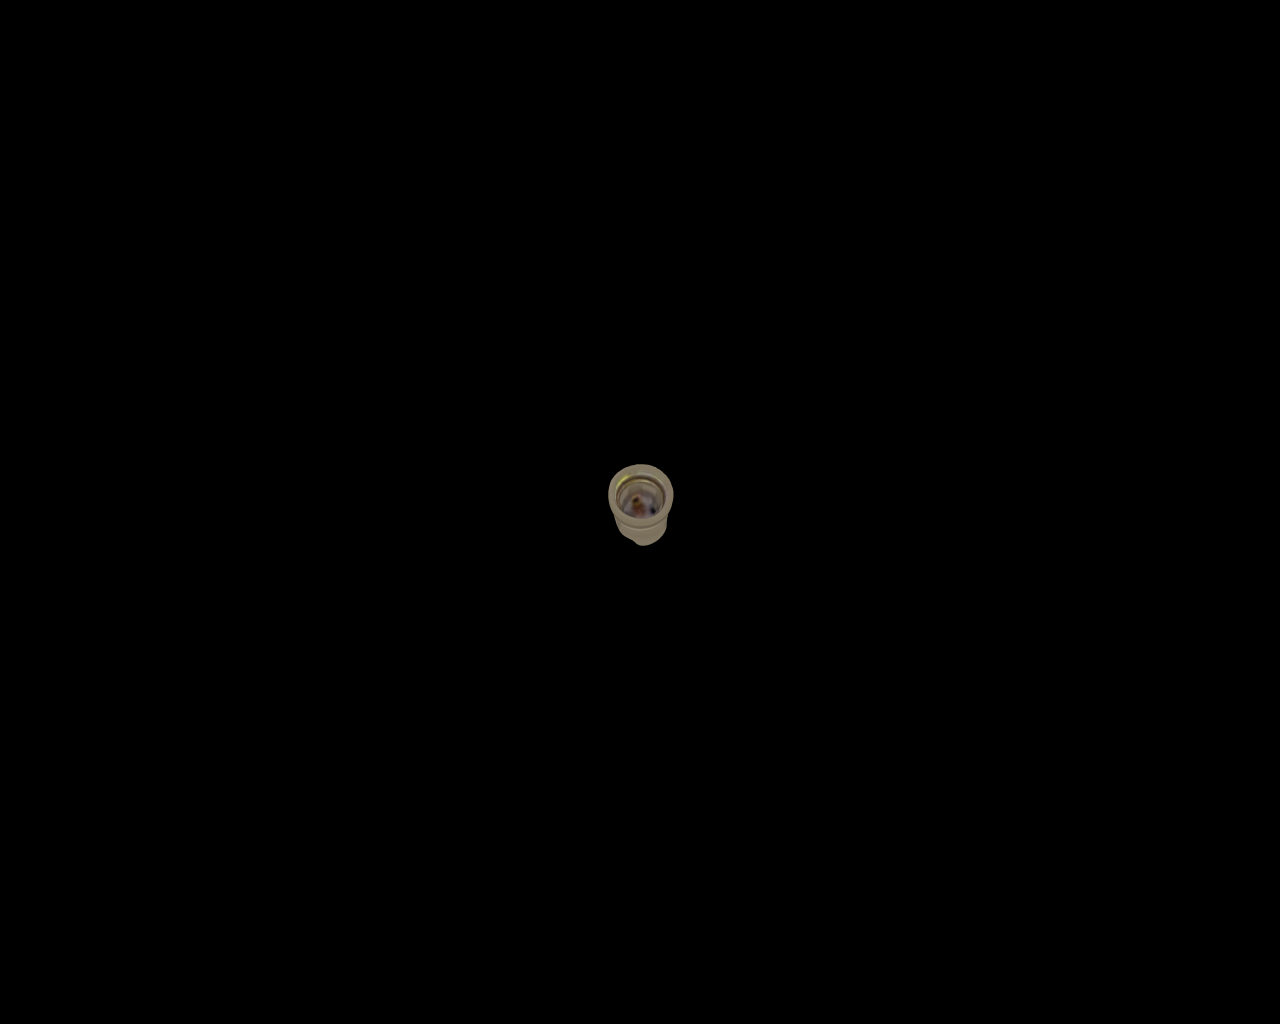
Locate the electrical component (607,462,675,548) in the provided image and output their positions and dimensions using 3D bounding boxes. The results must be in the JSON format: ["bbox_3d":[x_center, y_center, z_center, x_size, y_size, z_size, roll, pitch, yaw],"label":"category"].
[{"bbox_3d":[0.001,-0.003,0.650,0.040,0.040,0.046,0,-25,0],"label":"electrical component"}]
